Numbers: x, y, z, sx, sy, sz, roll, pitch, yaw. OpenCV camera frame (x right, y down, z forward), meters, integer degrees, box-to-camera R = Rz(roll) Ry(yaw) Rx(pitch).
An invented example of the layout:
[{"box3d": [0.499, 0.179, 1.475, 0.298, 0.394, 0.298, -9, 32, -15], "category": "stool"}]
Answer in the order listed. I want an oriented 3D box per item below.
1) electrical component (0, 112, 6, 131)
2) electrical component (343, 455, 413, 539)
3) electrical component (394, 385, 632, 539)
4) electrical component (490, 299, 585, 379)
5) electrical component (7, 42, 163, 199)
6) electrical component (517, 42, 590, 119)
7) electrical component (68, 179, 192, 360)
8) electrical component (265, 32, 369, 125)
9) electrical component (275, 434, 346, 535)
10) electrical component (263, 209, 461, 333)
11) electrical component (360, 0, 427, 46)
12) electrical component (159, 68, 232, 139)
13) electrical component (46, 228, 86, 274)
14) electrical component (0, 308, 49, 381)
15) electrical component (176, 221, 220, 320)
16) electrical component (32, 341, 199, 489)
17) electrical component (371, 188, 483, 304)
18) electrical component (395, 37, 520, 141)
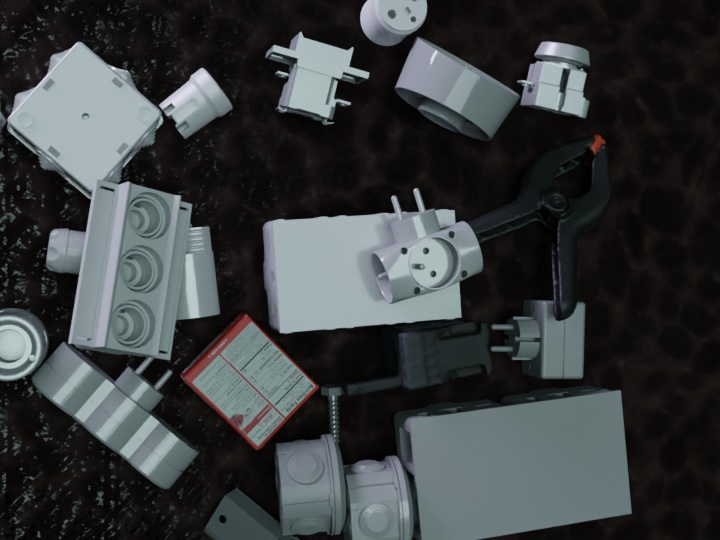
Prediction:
[{"box3d": [-0.320, -0.111, 0.811, 0.077, 0.047, 0.065, 35, 83, -13], "category": "electrical component"}, {"box3d": [0.013, 0.194, 0.879, 0.051, 0.080, 0.080, -4, 92, -9], "category": "electrical component"}, {"box3d": [0.128, 0.163, 0.916, 0.186, 0.060, 0.105, -6, 92, -14], "category": "electrical component"}, {"box3d": [0.149, 0.059, 0.927, 0.077, 0.047, 0.065, 2, 90, -14], "category": "electrical component"}, {"box3d": [-0.213, -0.116, 0.836, 0.100, 0.048, 0.099, 41, 81, -11], "category": "electrical component"}, {"box3d": [0.171, -0.165, 0.931, 0.066, 0.048, 0.055, 11, 96, -13], "category": "electrical component"}, {"box3d": [-0.177, 0.002, 0.809, 0.079, 0.063, 0.121, 14, 77, -35], "category": "electrical component"}, {"box3d": [-0.039, -0.155, 0.882, 0.081, 0.042, 0.063, 14, 89, -13], "category": "electrical component"}, {"box3d": [-0.041, 0.174, 0.866, 0.051, 0.080, 0.080, -4, 92, -8], "category": "electrical component"}, {"box3d": [0.000, 0.000, 0.882, 0.150, 0.062, 0.089, -4, 92, -14], "category": "electrical component"}, {"box3d": [0.028, -0.213, 0.890, 0.045, 0.055, 0.045, 0, 91, -14], "category": "electrical component"}, {"box3d": [-0.132, -0.132, 0.861, 0.046, 0.040, 0.040, -38, 99, -4], "category": "electrical component"}, {"box3d": [-0.214, -0.012, 0.845, 0.061, 0.035, 0.035, 8, 89, -16], "category": "electrical component"}, {"box3d": [-0.269, 0.058, 0.825, 0.055, 0.047, 0.055, 0, 91, -14], "category": "electrical component"}, {"box3d": [-0.138, -0.003, 0.858, 0.043, 0.043, 0.081, -7, 92, -14], "category": "electrical component"}, {"box3d": [-0.180, 0.101, 0.845, 0.138, 0.052, 0.073, 42, 81, -11], "category": "electrical component"}, {"box3d": [0.047, -0.023, 0.837, 0.077, 0.044, 0.079, -19, 95, -13], "category": "electrical component"}, {"box3d": [0.080, -0.150, 0.885, 0.099, 0.099, 0.064, 28, 90, -12], "category": "electrical component"}]
